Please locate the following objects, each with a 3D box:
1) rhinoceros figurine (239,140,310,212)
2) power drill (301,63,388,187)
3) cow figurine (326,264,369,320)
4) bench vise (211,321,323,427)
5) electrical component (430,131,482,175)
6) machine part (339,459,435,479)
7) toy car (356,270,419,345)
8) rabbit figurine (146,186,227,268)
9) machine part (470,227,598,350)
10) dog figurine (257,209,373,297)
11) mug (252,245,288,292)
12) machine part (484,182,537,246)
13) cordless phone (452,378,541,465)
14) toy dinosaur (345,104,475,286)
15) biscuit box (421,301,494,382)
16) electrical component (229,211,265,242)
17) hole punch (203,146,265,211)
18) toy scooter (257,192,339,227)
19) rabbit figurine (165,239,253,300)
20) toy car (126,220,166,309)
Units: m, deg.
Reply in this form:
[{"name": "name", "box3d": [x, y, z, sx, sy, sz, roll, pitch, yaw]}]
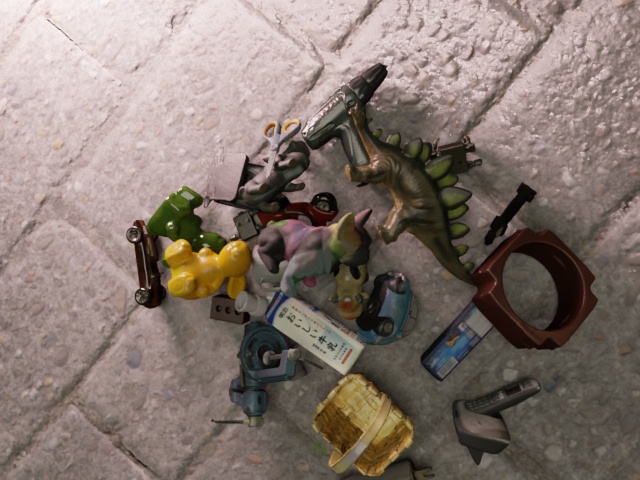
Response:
[{"name": "rhinoceros figurine", "box3d": [-0.086, -0.136, 1.129, 0.190, 0.112, 0.073, -47, 125, -23]}, {"name": "power drill", "box3d": [0.091, -0.232, 1.132, 0.232, 0.086, 0.207, -33, 89, 7]}, {"name": "cow figurine", "box3d": [0.062, 0.067, 1.111, 0.086, 0.127, 0.194, -2, 88, 12]}, {"name": "bench vise", "box3d": [-0.112, 0.271, 1.106, 0.129, 0.241, 0.223, 23, 62, -28]}, {"name": "electrical component", "box3d": [0.278, -0.178, 1.118, 0.102, 0.045, 0.078, -18, 115, 12]}, {"name": "machine part", "box3d": [0.123, 0.520, 1.126, 0.243, 0.079, 0.079, -22, 86, 9]}, {"name": "toy car", "box3d": [0.150, 0.150, 1.115, 0.103, 0.109, 0.161, 28, 79, -22]}, {"name": "rabbit figurine", "box3d": [-0.291, -0.007, 1.181, 0.170, 0.121, 0.159, 42, 100, -8]}, {"name": "machine part", "box3d": [0.409, 0.095, 1.036, 0.201, 0.087, 0.201, -42, 87, -20]}, {"name": "dog figurine", "box3d": [-0.002, -0.003, 1.033, 0.219, 0.108, 0.191, -45, 71, 29]}, {"name": "mug", "box3d": [-0.088, 0.060, 1.152, 0.107, 0.080, 0.110, -3, 50, 3]}, {"name": "machine part", "box3d": [0.380, -0.050, 1.087, 0.039, 0.084, 0.139, 39, 87, 23]}, {"name": "cordless phone", "box3d": [0.356, 0.340, 1.048, 0.184, 0.146, 0.088, -31, 92, 11]}, {"name": "toy dinosaur", "box3d": [0.196, -0.067, 1.062, 0.199, 0.105, 0.470, -29, 107, 7]}, {"name": "biscuit box", "box3d": [0.293, 0.195, 1.103, 0.059, 0.063, 0.202, 42, 97, 6]}, {"name": "electrical component", "box3d": [-0.166, -0.033, 1.203, 0.094, 0.021, 0.063, -25, 86, 9]}, {"name": "hole punch", "box3d": [-0.183, -0.127, 1.180, 0.116, 0.092, 0.142, 10, 86, 37]}, {"name": "toy scooter", "box3d": [-0.045, -0.031, 1.156, 0.184, 0.075, 0.135, -2, 111, 18]}, {"name": "rabbit figurine", "box3d": [-0.213, 0.065, 1.120, 0.173, 0.162, 0.122, -26, 51, 10]}, {"name": "toy car", "box3d": [-0.386, 0.053, 1.208, 0.053, 0.089, 0.202, -7, 88, 12]}]
